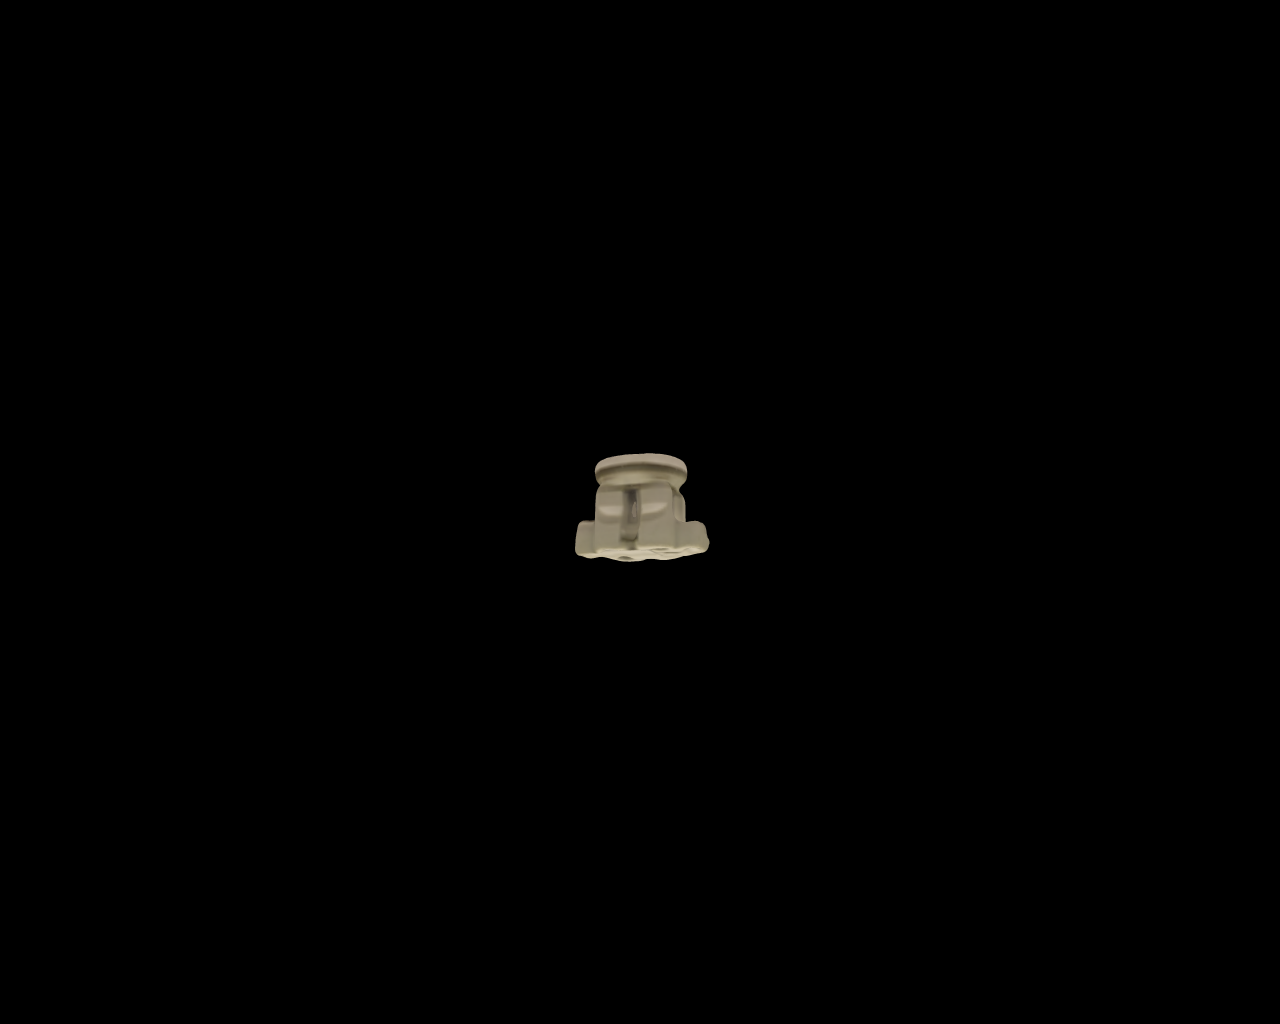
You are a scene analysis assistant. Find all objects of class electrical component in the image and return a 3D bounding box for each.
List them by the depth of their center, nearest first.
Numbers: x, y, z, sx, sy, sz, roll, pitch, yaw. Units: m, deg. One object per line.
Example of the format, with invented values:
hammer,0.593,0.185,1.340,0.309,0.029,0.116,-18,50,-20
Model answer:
electrical component,0.001,-0.003,0.650,0.078,0.057,0.058,-3,-11,16
